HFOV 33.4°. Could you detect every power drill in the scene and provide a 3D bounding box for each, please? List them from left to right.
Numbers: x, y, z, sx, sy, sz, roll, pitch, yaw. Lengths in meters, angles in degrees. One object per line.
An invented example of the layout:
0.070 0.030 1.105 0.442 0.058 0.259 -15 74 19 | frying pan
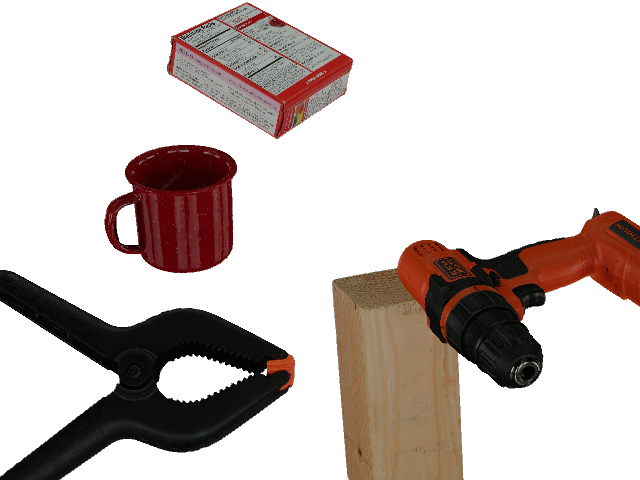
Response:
0.170 0.038 0.793 0.187 0.057 0.184 -10 28 -16 | power drill

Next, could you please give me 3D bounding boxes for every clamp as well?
-0.123 0.081 0.683 0.210 0.164 0.036 -9 -26 -7 | clamp

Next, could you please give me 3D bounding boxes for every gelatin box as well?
-0.037 -0.106 0.654 0.089 0.030 0.073 31 43 20 | gelatin box

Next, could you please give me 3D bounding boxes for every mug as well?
-0.126 -0.022 0.901 0.117 0.081 0.093 -19 35 -30 | mug

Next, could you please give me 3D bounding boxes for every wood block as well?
0.072 0.138 0.986 0.090 0.206 0.091 -9 18 -15 | wood block
